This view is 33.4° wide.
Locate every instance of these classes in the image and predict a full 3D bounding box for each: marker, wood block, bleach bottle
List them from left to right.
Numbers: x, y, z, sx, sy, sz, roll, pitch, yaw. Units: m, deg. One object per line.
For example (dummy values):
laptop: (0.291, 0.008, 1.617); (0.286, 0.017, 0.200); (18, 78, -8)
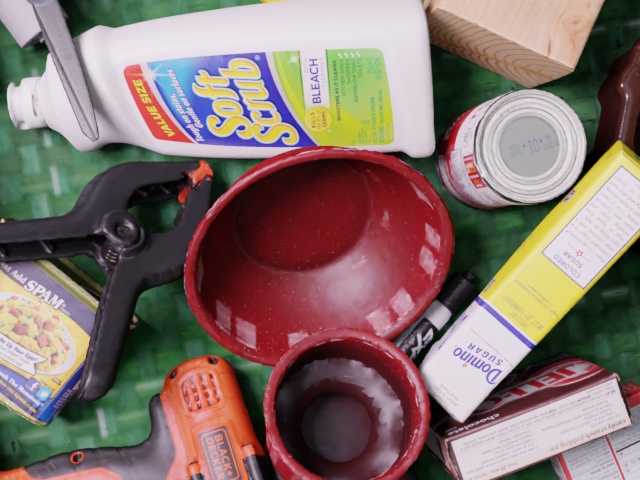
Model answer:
bleach bottle: (-0.060, -0.088, 0.647); (0.251, 0.068, 0.102); (-6, 125, 2)
marker: (0.058, 0.067, 0.688); (0.020, 0.020, 0.121); (42, 87, -5)
wood block: (0.145, -0.210, 0.659); (0.090, 0.090, 0.206); (24, 89, -6)

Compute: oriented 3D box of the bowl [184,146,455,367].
bowl: (-0.004, 0.001, 0.642); (0.162, 0.055, 0.162); (-8, 128, -10)

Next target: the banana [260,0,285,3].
banana: (-0.072, -0.178, 0.666); (0.197, 0.037, 0.070); (17, 105, -5)

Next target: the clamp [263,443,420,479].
clamp: (0.056, 0.185, 0.668); (0.210, 0.036, 0.164); (44, 65, 9)

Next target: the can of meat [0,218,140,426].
can of meat: (-0.176, 0.051, 0.645); (0.102, 0.057, 0.084); (40, 89, -4)

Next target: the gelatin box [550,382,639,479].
gelatin box: (0.193, 0.149, 0.699); (0.073, 0.030, 0.089); (-23, 94, -6)

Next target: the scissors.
scissors: (-0.181, -0.150, 0.611); (0.096, 0.016, 0.202); (-6, 81, -3)

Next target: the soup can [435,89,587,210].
soup can: (0.114, -0.053, 0.651); (0.068, 0.102, 0.068); (0, 91, -6)

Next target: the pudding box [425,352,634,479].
pudding box: (0.123, 0.109, 0.660); (0.113, 0.090, 0.039); (-22, 93, -5)

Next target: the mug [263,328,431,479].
mug: (0.018, 0.116, 0.622); (0.093, 0.081, 0.117); (-35, 76, -18)

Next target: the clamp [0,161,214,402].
clamp: (-0.115, 0.013, 0.616); (0.171, 0.039, 0.120); (-33, 86, -36)

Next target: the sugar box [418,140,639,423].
sugar box: (0.131, 0.022, 0.630); (0.048, 0.093, 0.176); (44, 106, 5)

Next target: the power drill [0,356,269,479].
power drill: (-0.113, 0.179, 0.633); (0.187, 0.057, 0.184); (-17, 70, -6)
